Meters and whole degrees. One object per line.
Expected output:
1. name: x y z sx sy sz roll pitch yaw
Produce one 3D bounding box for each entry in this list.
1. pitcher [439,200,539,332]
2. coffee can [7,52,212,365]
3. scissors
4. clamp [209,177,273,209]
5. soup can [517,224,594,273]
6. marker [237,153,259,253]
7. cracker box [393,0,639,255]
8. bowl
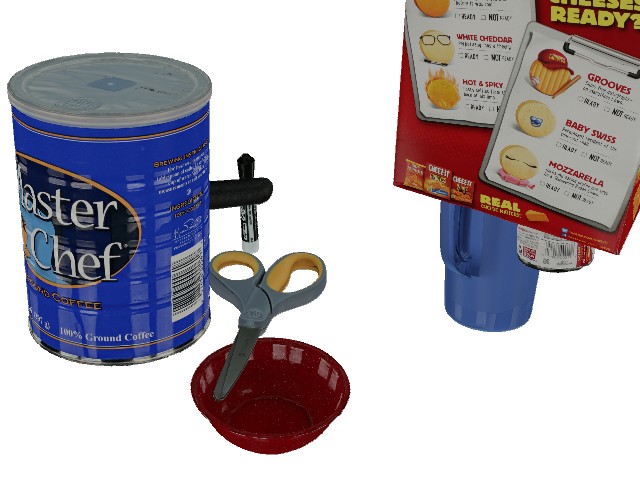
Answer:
1. pitcher: 0.203 -0.014 1.272 0.149 0.243 0.145 0 25 -4
2. coffee can: -0.110 -0.019 0.573 0.103 0.140 0.103 2 26 -1
3. scissors: -0.060 0.049 0.735 0.096 0.016 0.201 13 26 21
4. clamp: -0.142 -0.048 0.966 0.171 0.039 0.120 -22 42 -33
5. soup can: 0.204 -0.032 0.916 0.068 0.102 0.068 -3 24 1
6. marker: -0.079 -0.040 1.159 0.020 0.121 0.020 -1 34 0
7. cracker box: 0.138 -0.111 0.673 0.164 0.214 0.072 19 44 20
8. bowl: -0.051 0.168 1.091 0.162 0.055 0.162 1 31 -1
